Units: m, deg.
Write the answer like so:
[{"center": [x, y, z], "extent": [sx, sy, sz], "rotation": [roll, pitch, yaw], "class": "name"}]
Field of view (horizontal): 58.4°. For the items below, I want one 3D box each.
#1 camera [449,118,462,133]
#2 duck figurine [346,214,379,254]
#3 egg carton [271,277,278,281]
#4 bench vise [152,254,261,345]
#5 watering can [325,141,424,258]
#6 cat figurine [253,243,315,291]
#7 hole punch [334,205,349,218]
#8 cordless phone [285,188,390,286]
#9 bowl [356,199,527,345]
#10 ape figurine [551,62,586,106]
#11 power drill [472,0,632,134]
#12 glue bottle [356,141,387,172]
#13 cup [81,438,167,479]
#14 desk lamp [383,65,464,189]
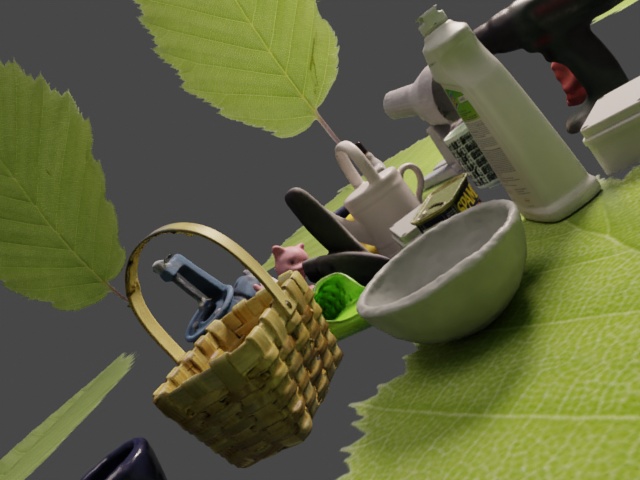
[{"center": [0.295, -0.183, 0.978], "extent": [0.136, 0.101, 0.143], "rotation": [-34, 8, 22], "class": "camera"}, {"center": [0.072, -0.007, 0.983], "extent": [0.105, 0.086, 0.077], "rotation": [-39, 8, -17], "class": "duck figurine"}, {"center": [-0.143, 0.137, 1.169], "extent": [0.150, 0.069, 0.107], "rotation": [-43, 9, -37], "class": "egg carton"}, {"center": [-0.196, 0.103, 1.033], "extent": [0.121, 0.220, 0.207], "rotation": [-34, 8, 21], "class": "bench vise"}, {"center": [0.080, -0.067, 0.893], "extent": [0.173, 0.194, 0.100], "rotation": [-41, 9, -29], "class": "watering can"}, {"center": [-0.060, 0.066, 1.029], "extent": [0.128, 0.118, 0.067], "rotation": [-38, 8, -10], "class": "cat figurine"}, {"center": [0.051, -0.022, 1.163], "extent": [0.109, 0.091, 0.101], "rotation": [-38, 7, -10], "class": "hole punch"}, {"center": [0.008, 0.003, 0.834], "extent": [0.094, 0.185, 0.147], "rotation": [-40, 8, -23], "class": "cordless phone"}, {"center": [0.118, 0.040, 0.509], "extent": [0.167, 0.075, 0.167], "rotation": [-36, 7, 6], "class": "bowl"}, {"center": [0.427, -0.276, 0.970], "extent": [0.078, 0.092, 0.076], "rotation": [-42, 9, -36], "class": "ape figurine"}, {"center": [0.345, -0.265, 0.822], "extent": [0.229, 0.208, 0.076], "rotation": [-32, 9, 32], "class": "power drill"}, {"center": [0.121, -0.116, 1.095], "extent": [0.037, 0.173, 0.078], "rotation": [-36, 8, 6], "class": "glue bottle"}, {"center": [-0.171, 0.247, 0.501], "extent": [0.091, 0.095, 0.118], "rotation": [-33, 8, 27], "class": "cup"}, {"center": [0.231, -0.234, 1.153], "extent": [0.118, 0.213, 0.202], "rotation": [-41, 9, -31], "class": "desk lamp"}]
